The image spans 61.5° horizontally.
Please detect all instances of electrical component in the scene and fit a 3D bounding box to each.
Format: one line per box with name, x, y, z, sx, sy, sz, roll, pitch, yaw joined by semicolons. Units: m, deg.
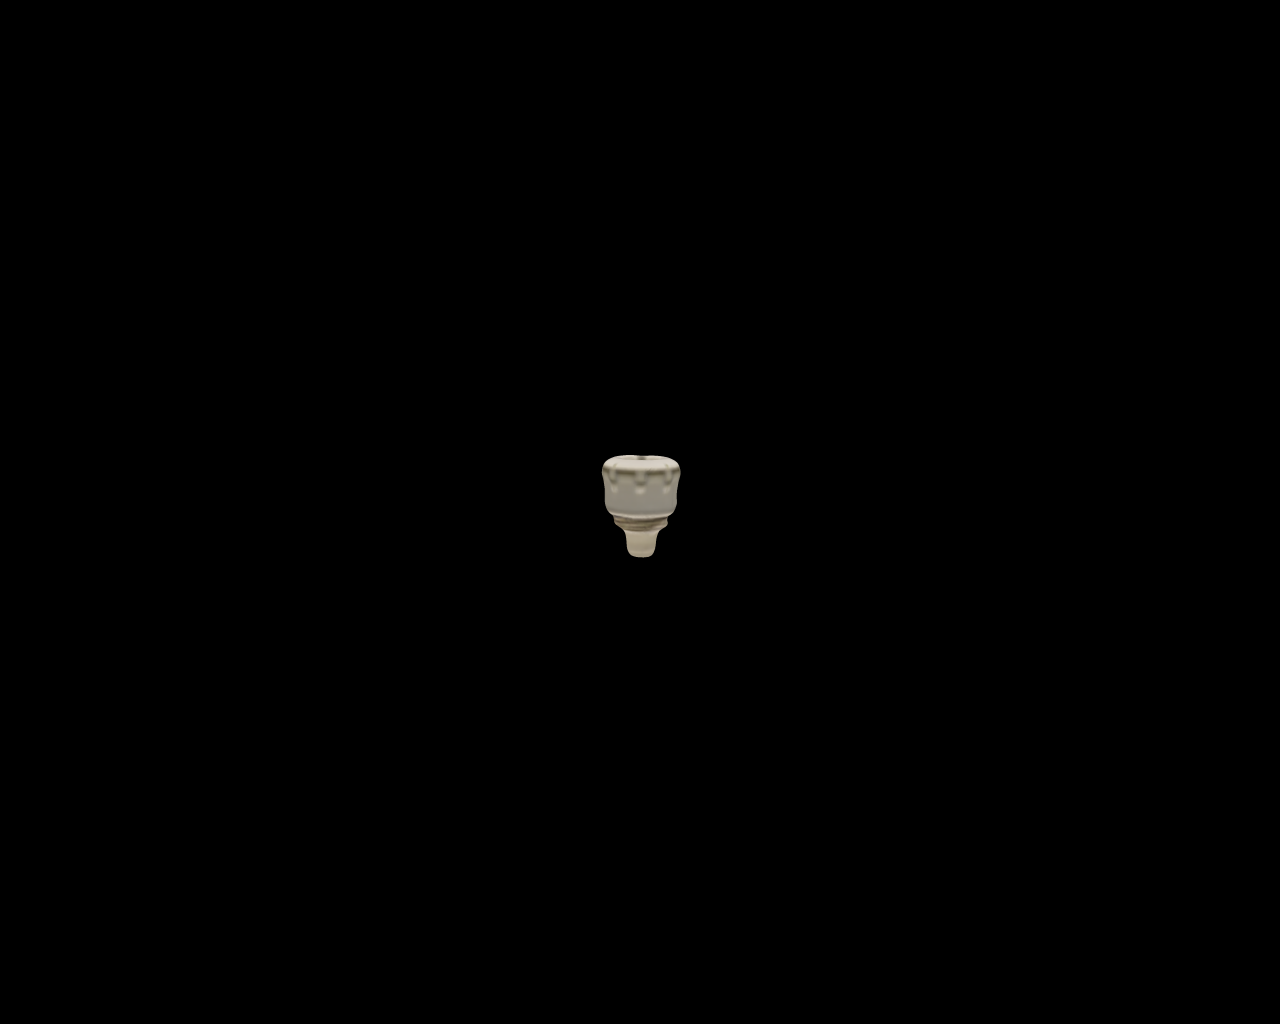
electrical component;0.001;-0.003;0.650;0.048;0.062;0.048;0;9;0
